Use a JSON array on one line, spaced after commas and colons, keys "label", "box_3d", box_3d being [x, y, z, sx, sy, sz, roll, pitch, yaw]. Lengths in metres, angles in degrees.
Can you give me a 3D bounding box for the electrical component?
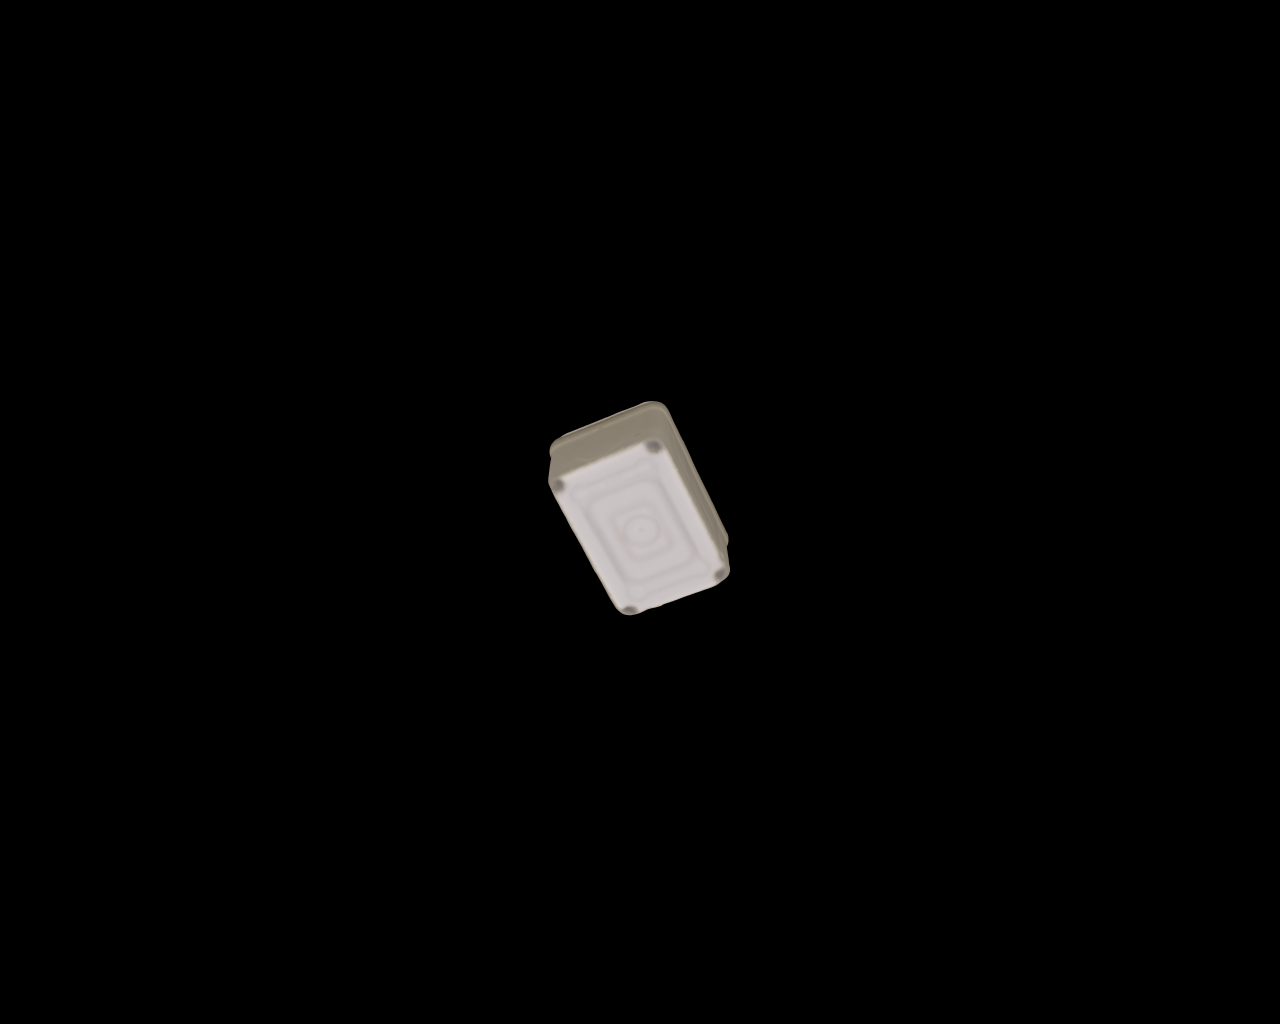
[{"label": "electrical component", "box_3d": [0.001, -0.003, 0.650, 0.078, 0.113, 0.057, -21, 28, 12]}]
